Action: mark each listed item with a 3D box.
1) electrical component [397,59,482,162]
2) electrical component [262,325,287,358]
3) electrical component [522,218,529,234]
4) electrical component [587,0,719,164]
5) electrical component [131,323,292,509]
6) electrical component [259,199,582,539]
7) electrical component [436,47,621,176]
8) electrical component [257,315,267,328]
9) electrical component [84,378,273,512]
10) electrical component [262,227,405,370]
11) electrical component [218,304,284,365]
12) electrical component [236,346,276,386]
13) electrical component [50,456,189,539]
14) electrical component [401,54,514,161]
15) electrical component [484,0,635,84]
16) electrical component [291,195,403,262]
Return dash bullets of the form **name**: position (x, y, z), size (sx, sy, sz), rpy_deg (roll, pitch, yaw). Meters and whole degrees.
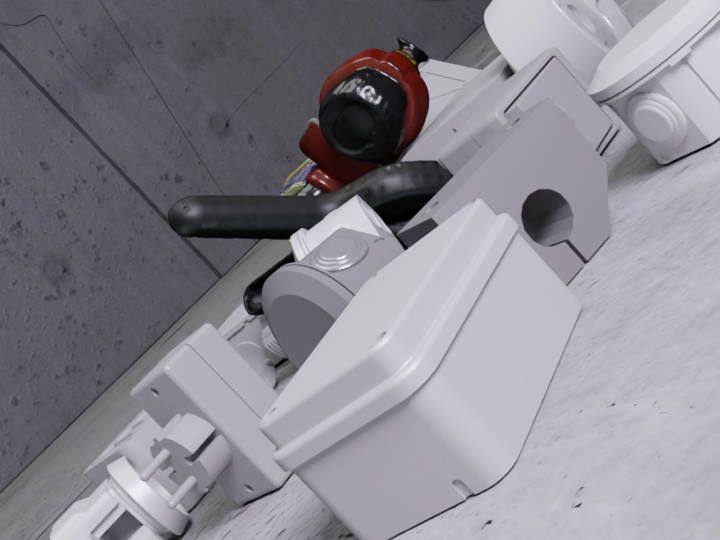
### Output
- **electrical component**: position (0.062, -0.122, 0.919), size (0.108, 0.056, 0.109), rpy_deg (-45, 39, -17)
- **electrical component**: position (-0.034, 0.037, 0.736), size (0.081, 0.043, 0.043), rpy_deg (-35, 11, 48)
- **electrical component**: position (0.083, -0.038, 0.534), size (0.055, 0.045, 0.045), rpy_deg (-33, 12, 51)
- **electrical component**: position (0.145, -0.090, 0.474), size (0.080, 0.051, 0.080), rpy_deg (-42, 7, 7)
- **electrical component**: position (-0.079, 0.085, 0.539), size (0.047, 0.083, 0.075), rpy_deg (-35, 11, 49)
- **electrical component**: position (0.024, 0.033, 0.389), size (0.078, 0.057, 0.113), rpy_deg (-37, 9, 38)
- **electrical component**: position (0.101, -0.078, 0.602), size (0.061, 0.061, 0.096), rpy_deg (-34, 11, 50)
- **electrical component**: position (-0.042, 0.028, 0.800), size (0.047, 0.055, 0.055), rpy_deg (-36, 9, 21)
- **electrical component**: position (-0.114, 0.108, 0.704), size (0.078, 0.057, 0.113), rpy_deg (-35, 11, 48)
- **electrical component**: position (-0.005, 0.022, 0.526), size (0.051, 0.080, 0.080), rpy_deg (-42, 5, -33)
- **electrical component**: position (-0.078, 0.048, 0.890), size (0.100, 0.048, 0.099), rpy_deg (-39, 8, 31)
- **electrical component**: position (-0.094, 0.085, 0.794), size (0.078, 0.040, 0.040), rpy_deg (-36, 10, 49)
- **electrical component**: position (-0.135, 0.144, 0.611), size (0.057, 0.058, 0.078), rpy_deg (-47, 8, -10)
- **electrical component**: position (0.101, -0.107, 0.769), size (0.089, 0.061, 0.150), rpy_deg (-38, 8, 32)
- **electrical component**: position (0.129, -0.148, 0.699), size (0.060, 0.108, 0.108), rpy_deg (-46, 5, 32)
- **electrical component**: position (0.000, 0.000, 0.630), size (0.051, 0.080, 0.080), rpy_deg (-36, 8, 8)
